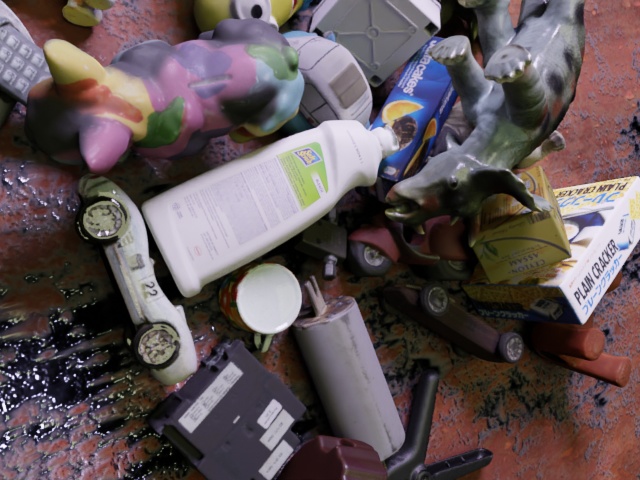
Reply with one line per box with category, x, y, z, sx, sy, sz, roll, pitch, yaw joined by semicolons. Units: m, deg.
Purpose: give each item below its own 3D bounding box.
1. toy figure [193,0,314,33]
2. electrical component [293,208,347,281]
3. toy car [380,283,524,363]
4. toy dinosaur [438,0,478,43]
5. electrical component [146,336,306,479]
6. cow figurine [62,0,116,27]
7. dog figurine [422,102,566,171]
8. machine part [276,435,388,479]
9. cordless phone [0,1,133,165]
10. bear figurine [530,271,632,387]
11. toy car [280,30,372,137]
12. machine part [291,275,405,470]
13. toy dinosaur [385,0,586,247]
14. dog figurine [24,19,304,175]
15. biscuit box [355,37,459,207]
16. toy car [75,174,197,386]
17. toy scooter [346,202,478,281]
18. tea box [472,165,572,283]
toy figure;-0.053;-0.265;0.563;0.180;0.089;0.082;-55;129;-24
electrical component;-0.001;-0.002;0.593;0.063;0.021;0.094;22;51;-26
toy car;0.162;0.097;0.661;0.202;0.089;0.053;33;72;-23
toy dinosaur;0.172;-0.372;0.618;0.198;0.105;0.470;-62;141;-25
electrical component;-0.083;0.181;0.531;0.115;0.058;0.134;-45;109;-22
cow figurine;-0.254;-0.263;0.456;0.167;0.068;0.098;18;72;-31
dog figurine;0.204;-0.120;0.711;0.190;0.121;0.172;-33;131;1
machine part;0.003;0.277;0.508;0.056;0.179;0.179;23;76;-23
cordless phone;-0.252;-0.094;0.449;0.184;0.089;0.146;37;68;-43
bear figurine;0.388;0.089;0.770;0.120;0.132;0.196;40;75;-26
toy car;0.001;-0.154;0.577;0.109;0.103;0.161;-45;106;-23
machine part;0.032;0.152;0.588;0.079;0.079;0.243;-27;100;-29
toy dinosaur;0.216;-0.172;0.569;0.405;0.131;0.192;-56;134;-22
dog figurine;-0.119;-0.115;0.432;0.192;0.219;0.108;-11;105;13
biscuit box;0.106;-0.139;0.615;0.202;0.059;0.062;-61;156;-17
toy car;-0.167;0.035;0.483;0.056;0.073;0.201;-23;98;-26
toy scooter;0.116;-0.019;0.651;0.184;0.075;0.135;6;81;-25
tea box;0.245;-0.024;0.666;0.068;0.098;0.170;59;29;-14
